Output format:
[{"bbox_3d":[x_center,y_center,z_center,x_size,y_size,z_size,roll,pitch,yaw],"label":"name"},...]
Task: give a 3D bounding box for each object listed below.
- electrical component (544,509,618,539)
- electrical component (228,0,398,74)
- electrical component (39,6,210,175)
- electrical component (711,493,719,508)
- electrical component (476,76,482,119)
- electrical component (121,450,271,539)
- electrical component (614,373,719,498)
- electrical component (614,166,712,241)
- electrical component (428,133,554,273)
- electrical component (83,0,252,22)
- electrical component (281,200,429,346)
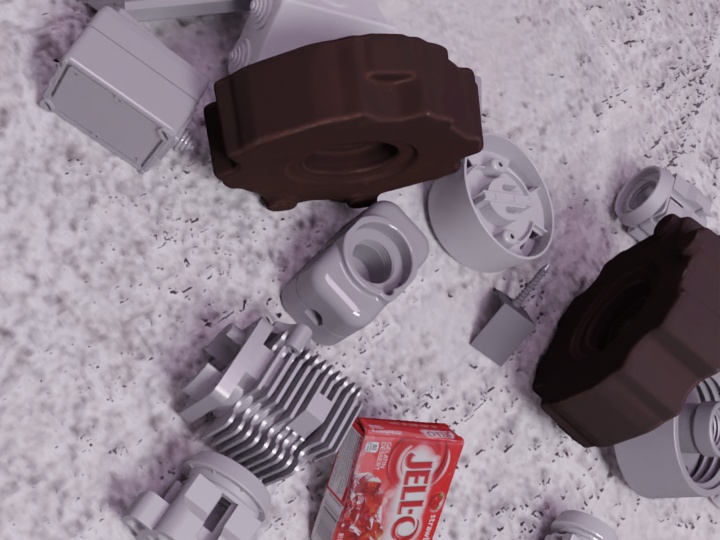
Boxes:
[{"bbox_3d":[0.148,0.200,0.742,0.066,0.048,0.055,39,63,-12],"label":"electrical component"},{"bbox_3d":[-0.036,-0.152,0.744,0.100,0.099,0.048,7,39,-30],"label":"electrical component"},{"bbox_3d":[-0.142,-0.112,0.685,0.096,0.062,0.061,35,57,-15],"label":"electrical component"},{"bbox_3d":[0.306,0.163,0.841,0.048,0.062,0.048,12,65,-27],"label":"electrical component"},{"bbox_3d":[0.052,-0.112,0.811,0.066,0.047,0.076,14,64,-25],"label":"electrical component"},{"bbox_3d":[-0.087,0.142,0.617,0.078,0.058,0.057,41,58,-10],"label":"electrical component"},{"bbox_3d":[0.244,0.118,0.803,0.108,0.060,0.108,6,82,-44],"label":"electrical component"},{"bbox_3d":[0.252,-0.050,0.900,0.057,0.058,0.078,36,56,-17],"label":"electrical component"},{"bbox_3d":[0.101,-0.048,0.804,0.099,0.064,0.099,12,65,-27],"label":"electrical component"},{"bbox_3d":[-0.122,-0.209,0.729,0.121,0.063,0.079,-16,38,-35],"label":"electrical component"},{"bbox_3d":[0.000,0.000,0.726,0.053,0.059,0.095,47,54,-6],"label":"electrical component"}]
